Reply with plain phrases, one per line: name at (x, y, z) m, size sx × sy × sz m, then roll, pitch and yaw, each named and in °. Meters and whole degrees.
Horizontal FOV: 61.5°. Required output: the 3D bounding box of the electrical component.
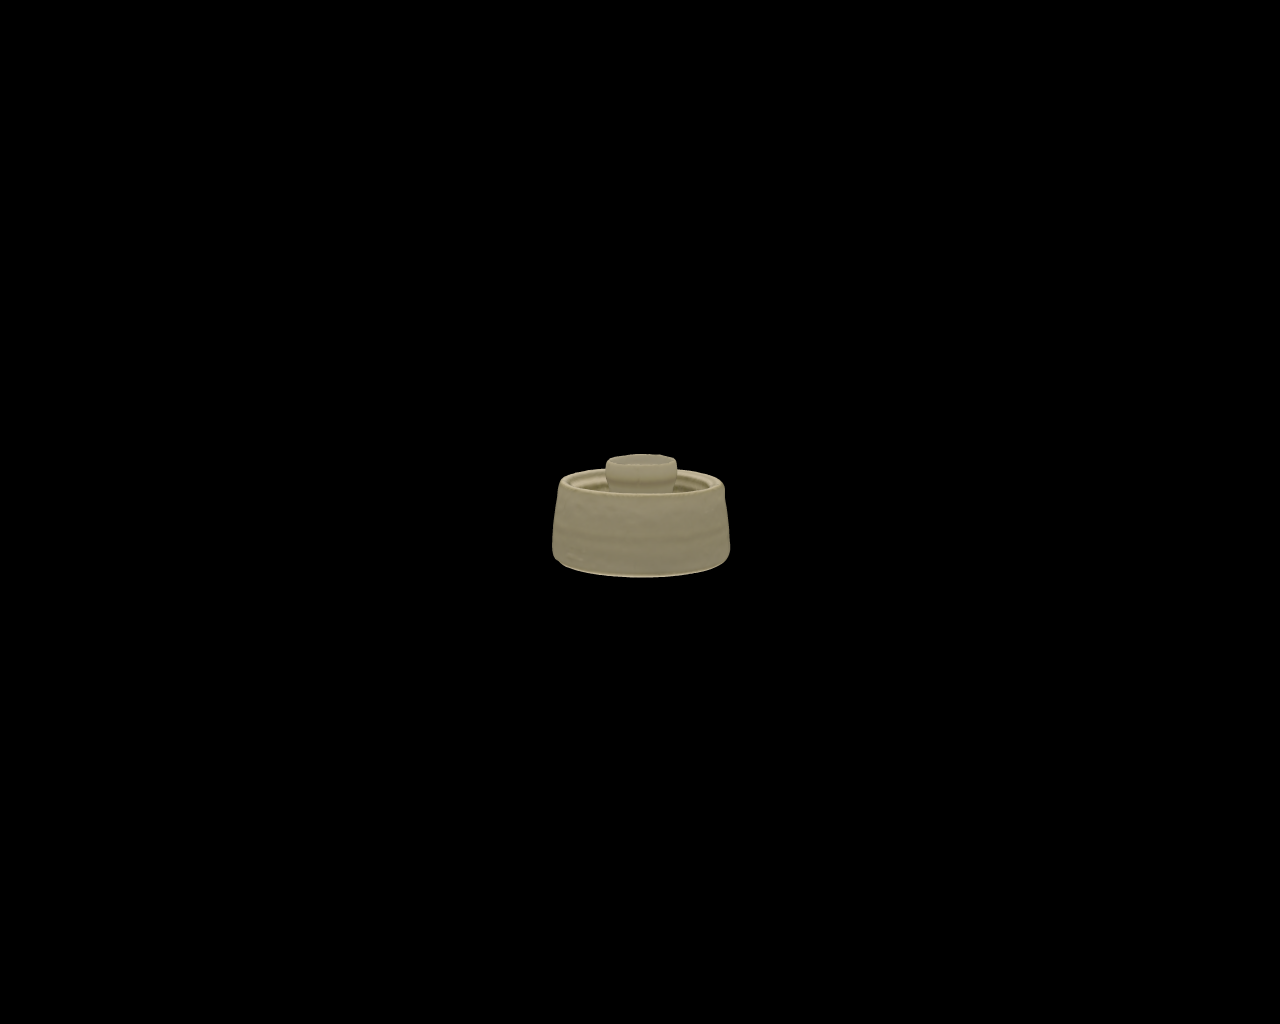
electrical component at (0.001, -0.003, 0.650) m, size 0.108 × 0.060 × 0.108 m, roll 0°, pitch 11°, yaw 0°
